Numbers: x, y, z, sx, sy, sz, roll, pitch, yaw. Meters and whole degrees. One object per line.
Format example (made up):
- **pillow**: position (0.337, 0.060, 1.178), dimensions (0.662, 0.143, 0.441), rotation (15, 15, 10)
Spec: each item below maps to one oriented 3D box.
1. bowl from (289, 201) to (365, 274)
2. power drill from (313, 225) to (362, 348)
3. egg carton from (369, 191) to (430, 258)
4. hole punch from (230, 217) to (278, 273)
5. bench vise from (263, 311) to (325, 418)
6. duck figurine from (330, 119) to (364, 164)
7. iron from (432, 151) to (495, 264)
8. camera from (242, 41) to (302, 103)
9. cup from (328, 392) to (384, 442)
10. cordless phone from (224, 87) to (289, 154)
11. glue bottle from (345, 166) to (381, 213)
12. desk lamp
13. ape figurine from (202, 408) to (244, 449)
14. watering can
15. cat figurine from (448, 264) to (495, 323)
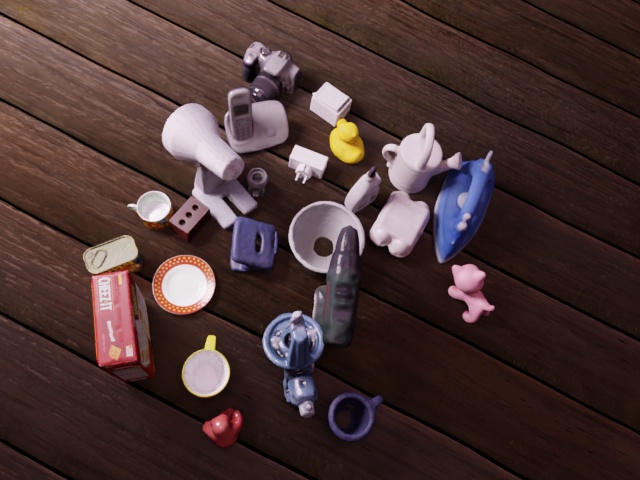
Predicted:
- **bowl**: position (0.012, 0.005, 1.259), dimensions (0.167, 0.074, 0.167), rotation (3, 69, -7)
- **power drill**: position (0.035, 0.109, 1.151), dimensions (0.075, 0.208, 0.229), rotation (6, 69, -5)
- **egg carton**: position (0.183, -0.036, 1.302), dimensions (0.107, 0.069, 0.150), rotation (29, 68, 3)
- **hole punch**: position (-0.140, 0.010, 1.227), dimensions (0.101, 0.091, 0.108), rotation (4, 69, -6)
- **bench vise**: position (-0.030, 0.221, 1.093), dimensions (0.122, 0.219, 0.207), rotation (-27, 75, -16)
- **duck figurine**: position (0.069, -0.238, 1.353), dimensions (0.078, 0.086, 0.104), rotation (-27, 75, -16)
- **iron**: position (0.333, -0.078, 1.300), dimensions (0.118, 0.141, 0.258), rotation (22, 68, 1)
- **camera**: position (-0.133, -0.391, 1.374), dimensions (0.143, 0.101, 0.137), rotation (30, 68, 4)
- **cup**: position (0.067, 0.344, 1.128), dimensions (0.118, 0.095, 0.091), rotation (-27, 75, -17)
- **cordless phone**: position (-0.142, -0.282, 1.286), dimensions (0.148, 0.185, 0.094), rotation (-19, 73, -14)
- **glue bottle**: position (0.103, -0.119, 1.266), dimensions (0.078, 0.173, 0.037), rotation (-31, 76, -17)
- **desk lamp**: position (-0.226, -0.159, 1.213), dimensions (0.118, 0.213, 0.203), rotation (-40, 79, -19)
- **ape figurine**: position (-0.185, 0.356, 1.090), dimensions (0.078, 0.092, 0.076), rotation (1, 69, -7)
- **watering can**: position (0.234, -0.192, 1.301), dimensions (0.173, 0.194, 0.101), rotation (-8, 71, -11)
- **cat figurine**: position (0.333, 0.107, 1.243), dimensions (0.067, 0.117, 0.127), rotation (-28, 75, -17)
